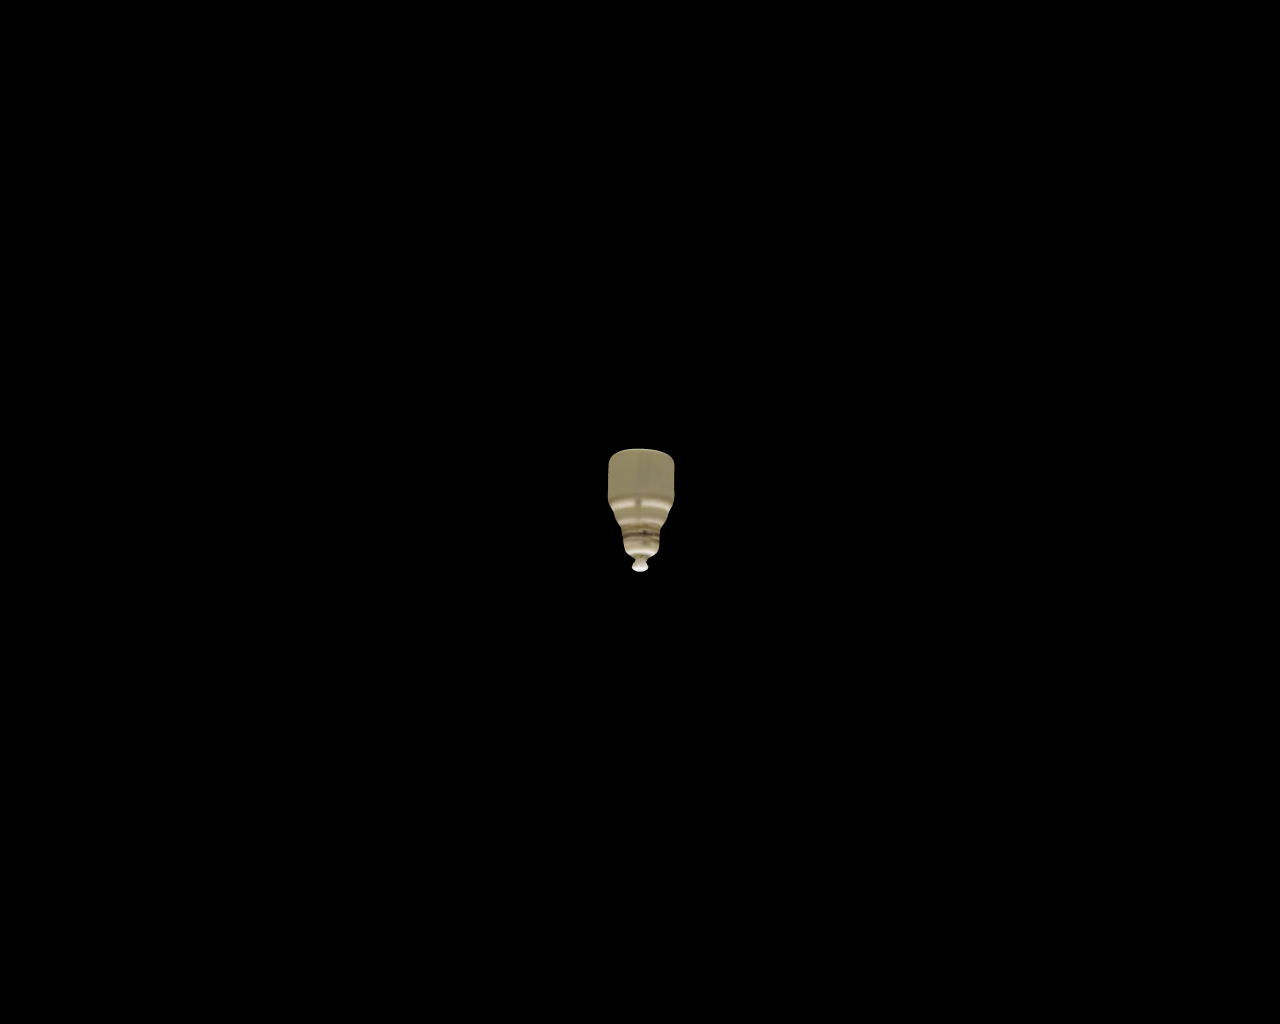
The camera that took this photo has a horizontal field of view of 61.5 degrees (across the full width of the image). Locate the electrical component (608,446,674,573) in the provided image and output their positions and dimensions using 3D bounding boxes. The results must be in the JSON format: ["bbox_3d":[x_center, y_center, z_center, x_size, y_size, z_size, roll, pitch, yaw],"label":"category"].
[{"bbox_3d":[0.001,-0.003,0.650,0.040,0.078,0.040,0,-14,0],"label":"electrical component"}]
